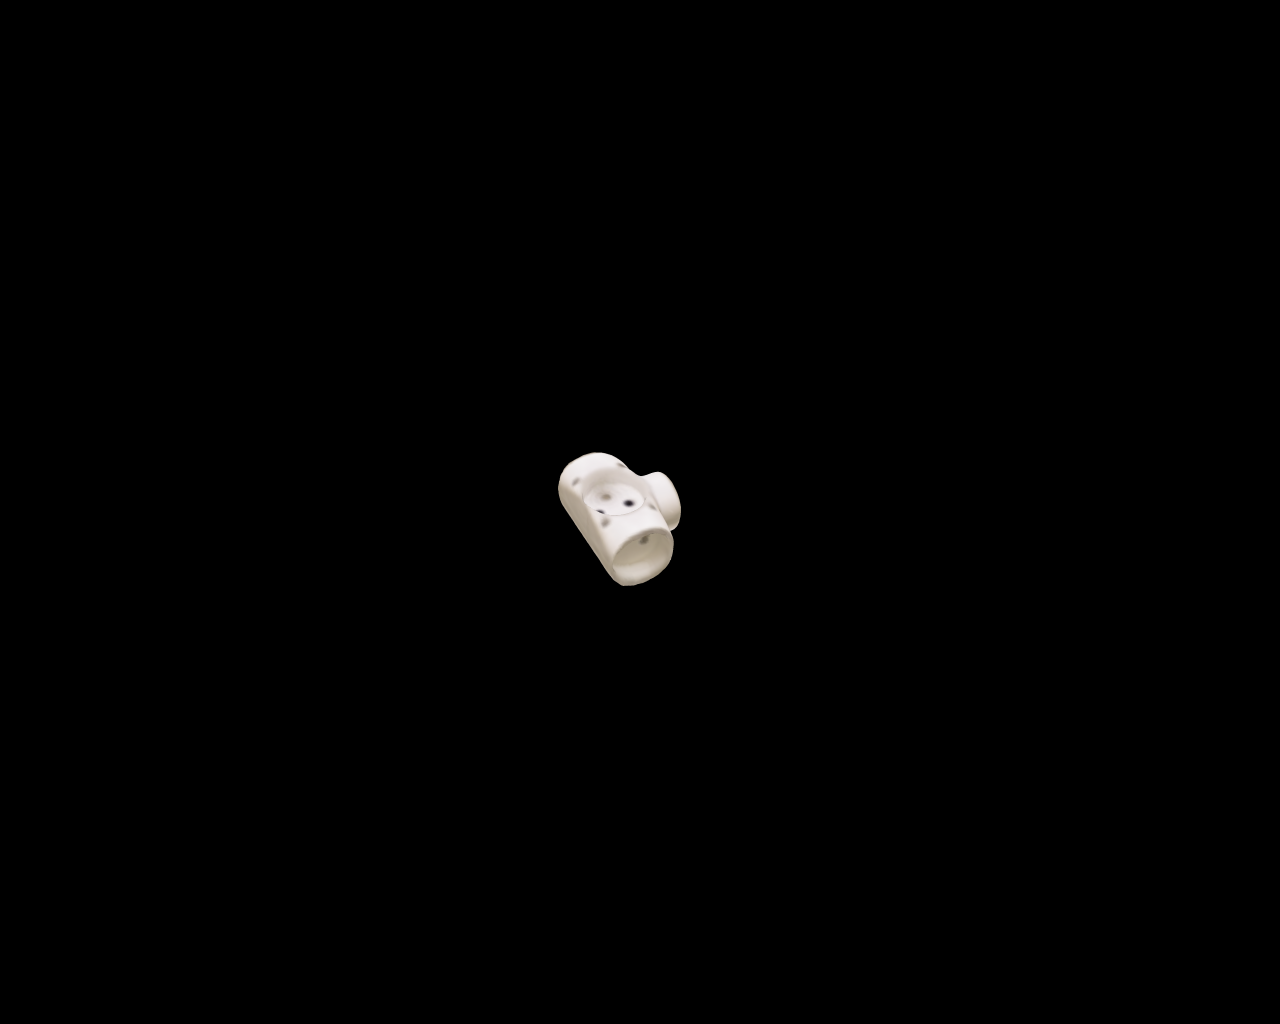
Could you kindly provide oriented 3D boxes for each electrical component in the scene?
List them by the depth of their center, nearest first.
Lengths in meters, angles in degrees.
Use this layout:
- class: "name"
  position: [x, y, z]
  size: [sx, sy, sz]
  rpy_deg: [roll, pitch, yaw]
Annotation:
- class: "electrical component"
  position: [0.001, -0.003, 0.650]
  size: [0.079, 0.044, 0.077]
  rpy_deg: [-19, 46, -19]
